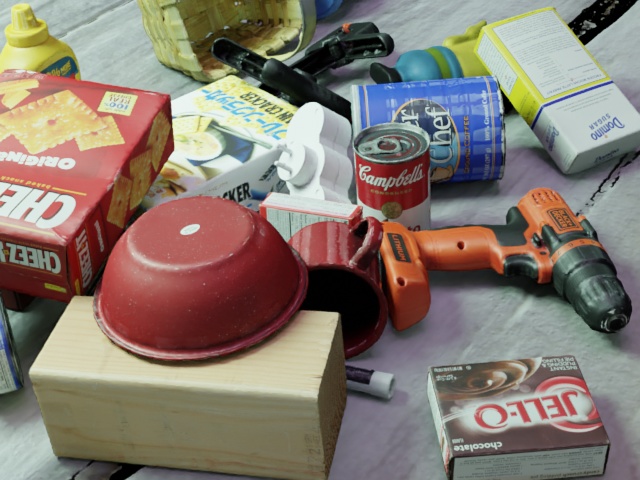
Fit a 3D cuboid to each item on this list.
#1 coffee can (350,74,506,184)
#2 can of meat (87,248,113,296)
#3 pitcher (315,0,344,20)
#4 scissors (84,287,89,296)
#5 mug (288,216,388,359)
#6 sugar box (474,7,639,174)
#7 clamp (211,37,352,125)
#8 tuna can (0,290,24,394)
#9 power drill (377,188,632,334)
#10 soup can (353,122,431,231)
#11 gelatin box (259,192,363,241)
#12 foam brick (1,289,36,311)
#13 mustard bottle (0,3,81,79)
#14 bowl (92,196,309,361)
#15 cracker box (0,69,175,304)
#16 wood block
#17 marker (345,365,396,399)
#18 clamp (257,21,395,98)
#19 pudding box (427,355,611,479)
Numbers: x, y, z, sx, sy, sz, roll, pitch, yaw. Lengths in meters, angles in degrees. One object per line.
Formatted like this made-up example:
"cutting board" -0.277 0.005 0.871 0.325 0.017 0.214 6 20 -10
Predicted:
"coffee can" 0.102 -0.104 1.035 0.140 0.103 0.103 -4 35 2
"can of meat" -0.143 0.043 0.892 0.084 0.057 0.102 -7 32 19
"pitcher" 0.020 -0.393 1.447 0.149 0.145 0.242 -5 37 23
"scissors" -0.216 -0.001 0.901 0.096 0.016 0.201 11 43 5
"mug" 0.013 0.028 0.857 0.093 0.117 0.081 27 28 -14
"sugar box" 0.241 -0.153 1.079 0.093 0.048 0.176 -20 65 -20
"clamp" -0.021 -0.156 1.093 0.171 0.039 0.120 22 12 -30
"tuna can" -0.260 0.080 0.841 0.033 0.086 0.086 -15 36 -15
"power drill" 0.146 0.026 0.887 0.187 0.057 0.184 -7 31 -7
"soup can" 0.066 -0.045 0.956 0.068 0.102 0.068 -3 35 2
"gelatin box" -0.006 0.001 0.925 0.089 0.073 0.030 8 30 20
"foam brick" -0.278 0.014 0.945 0.051 0.078 0.053 10 36 22
"mustard bottle" -0.277 -0.144 1.067 0.058 0.192 0.096 16 41 27
"bowl" -0.090 0.015 0.778 0.162 0.055 0.162 -4 35 3
"cracker box" -0.235 -0.055 0.888 0.164 0.072 0.213 11 41 11
"wood block" -0.090 0.106 0.778 0.206 0.090 0.090 3 37 12
"marker" -0.001 0.102 0.831 0.121 0.020 0.020 10 38 21
"clamp" 0.010 -0.214 1.233 0.165 0.036 0.210 -21 17 12
"pudding box" 0.138 0.128 0.758 0.113 0.039 0.090 -6 35 -1
